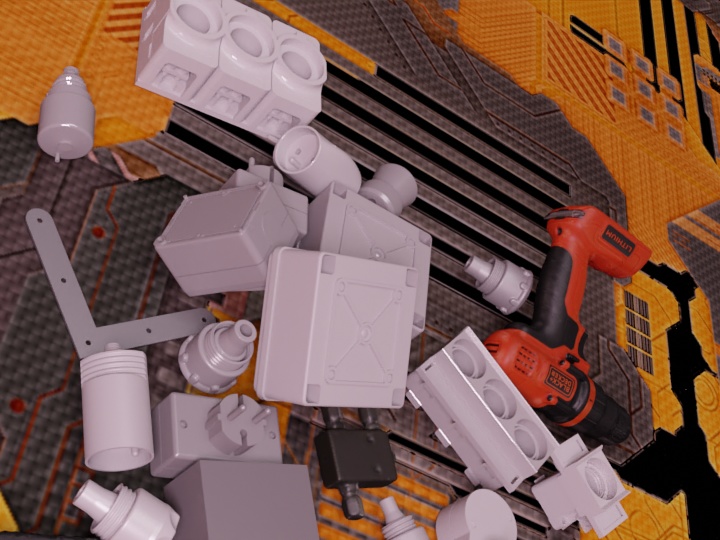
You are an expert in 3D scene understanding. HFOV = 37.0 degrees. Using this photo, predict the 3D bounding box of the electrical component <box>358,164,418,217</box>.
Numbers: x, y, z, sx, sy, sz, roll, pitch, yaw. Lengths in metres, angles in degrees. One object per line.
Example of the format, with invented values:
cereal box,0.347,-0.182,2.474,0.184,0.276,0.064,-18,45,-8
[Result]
electrical component,0.020,-0.064,0.963,0.045,0.045,0.055,46,43,-4

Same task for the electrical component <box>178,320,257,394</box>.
electrical component,-0.096,0.056,0.765,0.048,0.062,0.048,22,49,-28

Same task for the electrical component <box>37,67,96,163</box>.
electrical component,-0.218,-0.119,0.803,0.040,0.040,0.078,17,51,-31

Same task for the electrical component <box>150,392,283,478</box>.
electrical component,-0.088,0.108,0.725,0.083,0.076,0.047,13,53,-34

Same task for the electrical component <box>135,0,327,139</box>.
electrical component,-0.109,-0.182,0.925,0.150,0.062,0.089,19,50,-29

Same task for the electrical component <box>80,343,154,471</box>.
electrical component,-0.160,0.086,0.704,0.043,0.043,0.081,11,54,-35

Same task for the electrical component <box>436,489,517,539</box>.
electrical component,0.094,0.225,0.797,0.052,0.074,0.138,30,46,-21

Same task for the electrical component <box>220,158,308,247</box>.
electrical component,-0.081,-0.058,0.871,0.066,0.047,0.076,21,49,-28

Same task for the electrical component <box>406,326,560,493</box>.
electrical component,0.097,0.117,0.884,0.121,0.063,0.079,53,42,3

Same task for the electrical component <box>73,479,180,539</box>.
electrical component,-0.147,0.153,0.666,0.062,0.043,0.043,37,44,-13

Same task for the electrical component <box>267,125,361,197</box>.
electrical component,-0.047,-0.095,0.920,0.079,0.043,0.077,33,-2,32

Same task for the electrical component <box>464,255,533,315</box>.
electrical component,0.127,0.009,1.003,0.062,0.048,0.048,31,45,-10

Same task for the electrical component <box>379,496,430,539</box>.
electrical component,0.032,0.197,0.794,0.035,0.035,0.061,-8,64,-43

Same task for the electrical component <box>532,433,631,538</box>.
electrical component,0.184,0.186,0.909,0.042,0.064,0.081,-17,73,-47

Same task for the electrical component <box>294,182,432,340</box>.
electrical component,0.000,0.000,0.891,0.109,0.056,0.108,28,46,-23

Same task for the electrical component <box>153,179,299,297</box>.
electrical component,-0.102,-0.019,0.802,0.061,0.096,0.061,62,34,-33

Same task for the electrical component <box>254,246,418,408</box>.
electrical component,-0.016,0.043,0.778,0.109,0.056,0.108,9,86,-47
